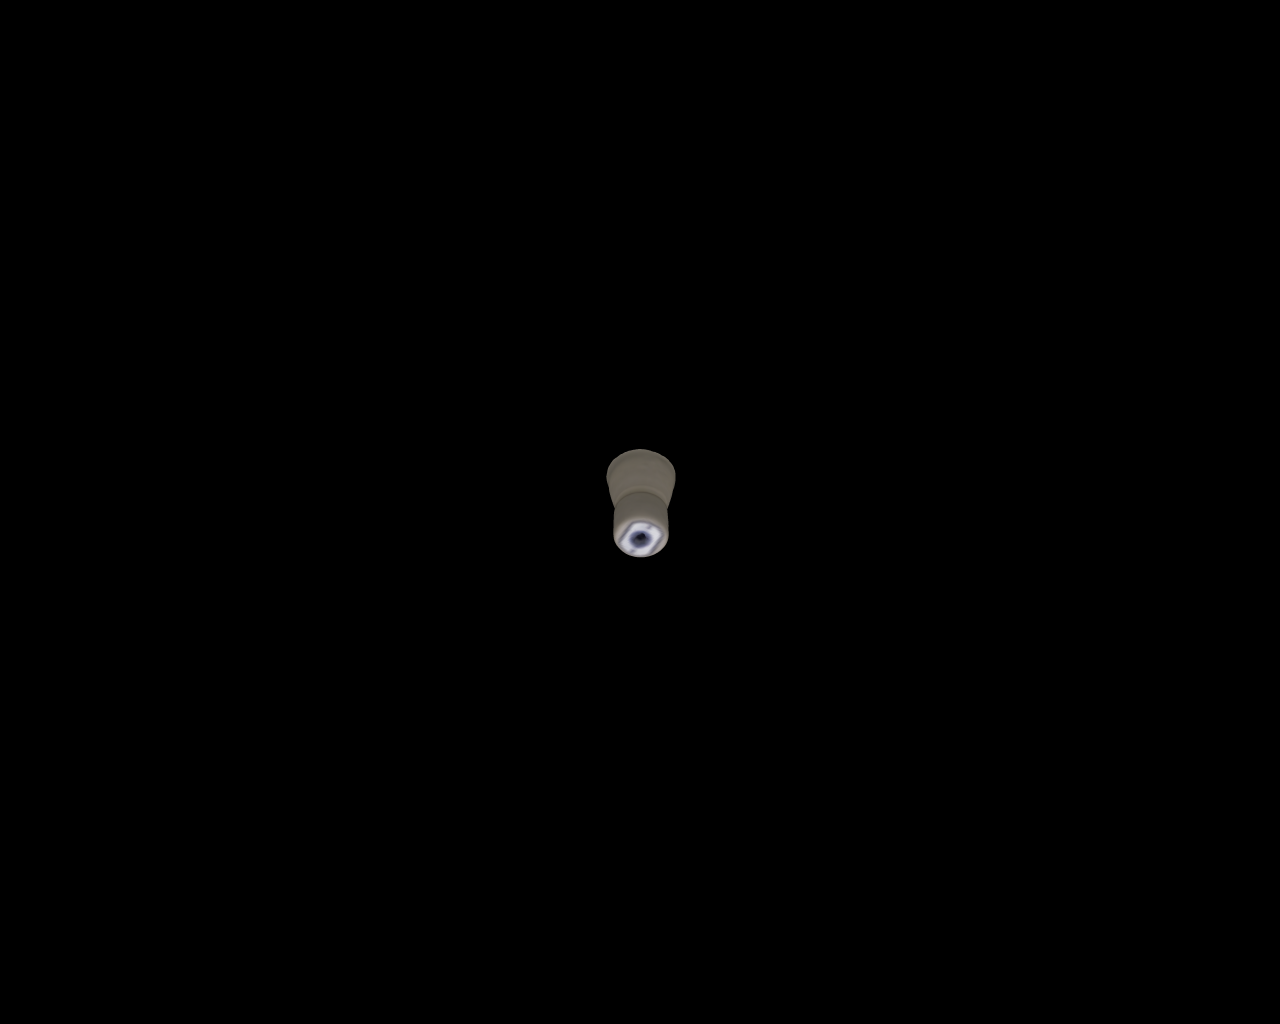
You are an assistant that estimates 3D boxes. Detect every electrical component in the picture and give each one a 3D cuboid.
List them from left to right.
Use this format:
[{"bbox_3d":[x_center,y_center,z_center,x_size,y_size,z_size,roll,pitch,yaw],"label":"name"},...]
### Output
[{"bbox_3d":[0.001,-0.003,0.650,0.044,0.044,0.065,0,39,0],"label":"electrical component"}]
